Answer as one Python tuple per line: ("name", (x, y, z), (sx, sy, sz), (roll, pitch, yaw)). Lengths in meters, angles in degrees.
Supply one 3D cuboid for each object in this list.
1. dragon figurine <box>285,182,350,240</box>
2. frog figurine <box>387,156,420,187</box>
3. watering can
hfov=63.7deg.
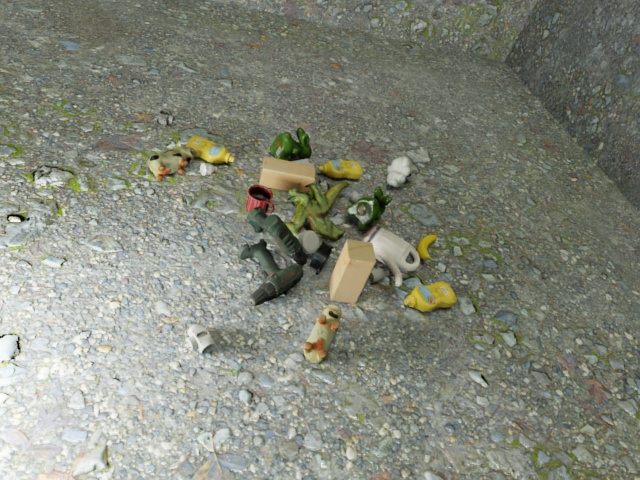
("dragon figurine", (0.006, -0.099, 1.965), (0.413, 0.120, 0.246), (-17, 70, -33))
("frog figurine", (0.347, -0.303, 2.291), (0.161, 0.121, 0.138), (-24, 24, -29))
("watering can", (0.248, 0.048, 1.850), (0.225, 0.102, 0.352), (31, 24, 10))
